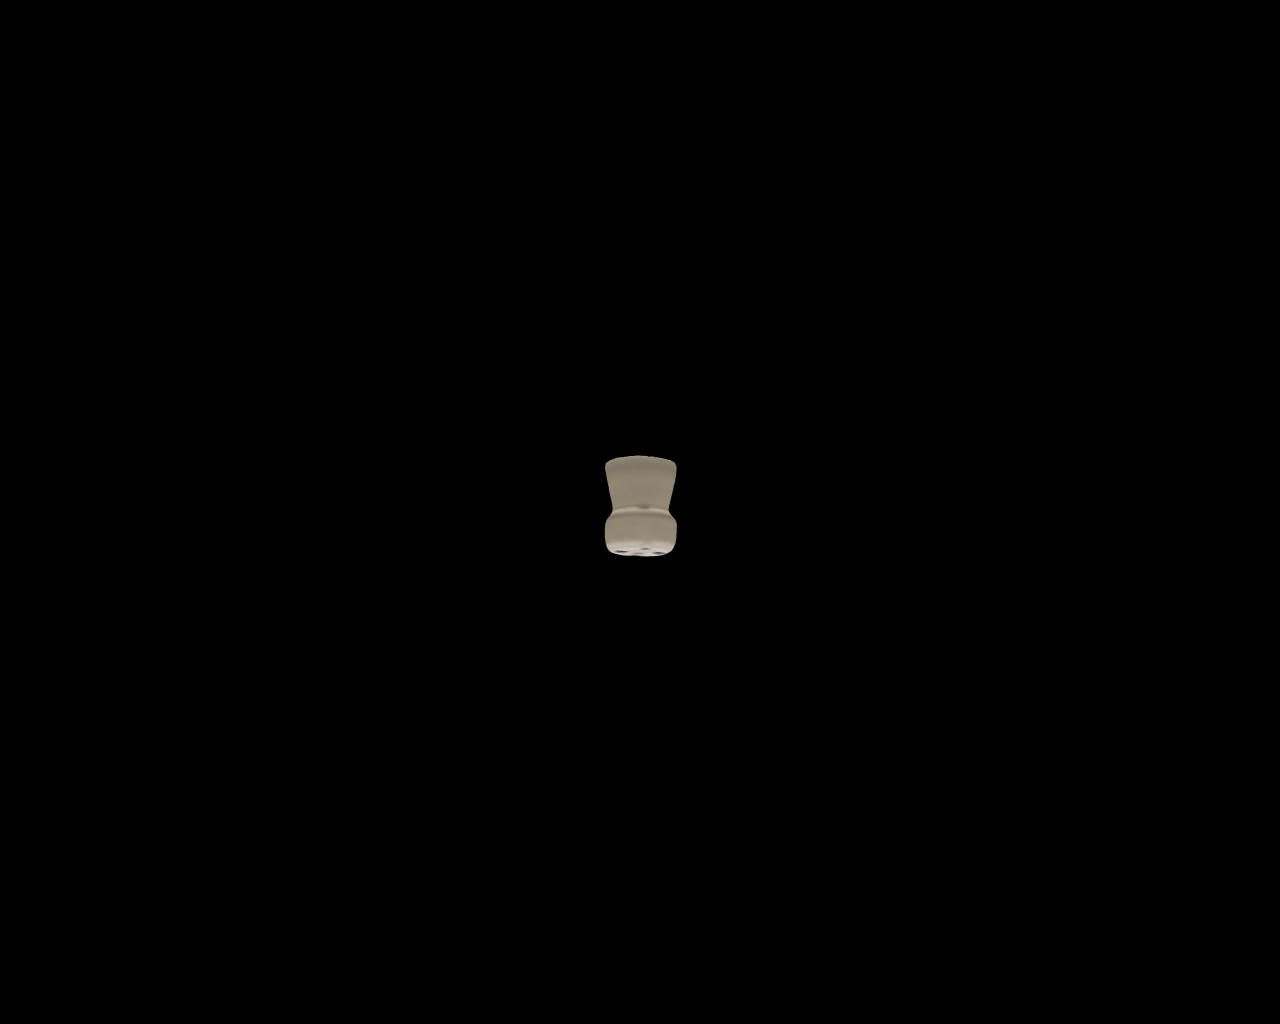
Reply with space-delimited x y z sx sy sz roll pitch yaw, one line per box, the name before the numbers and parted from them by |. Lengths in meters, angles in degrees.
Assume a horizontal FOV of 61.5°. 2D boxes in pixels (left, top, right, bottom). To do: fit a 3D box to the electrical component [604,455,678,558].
electrical component | 0.001 -0.003 0.650 0.045 0.055 0.045 0 -11 0
